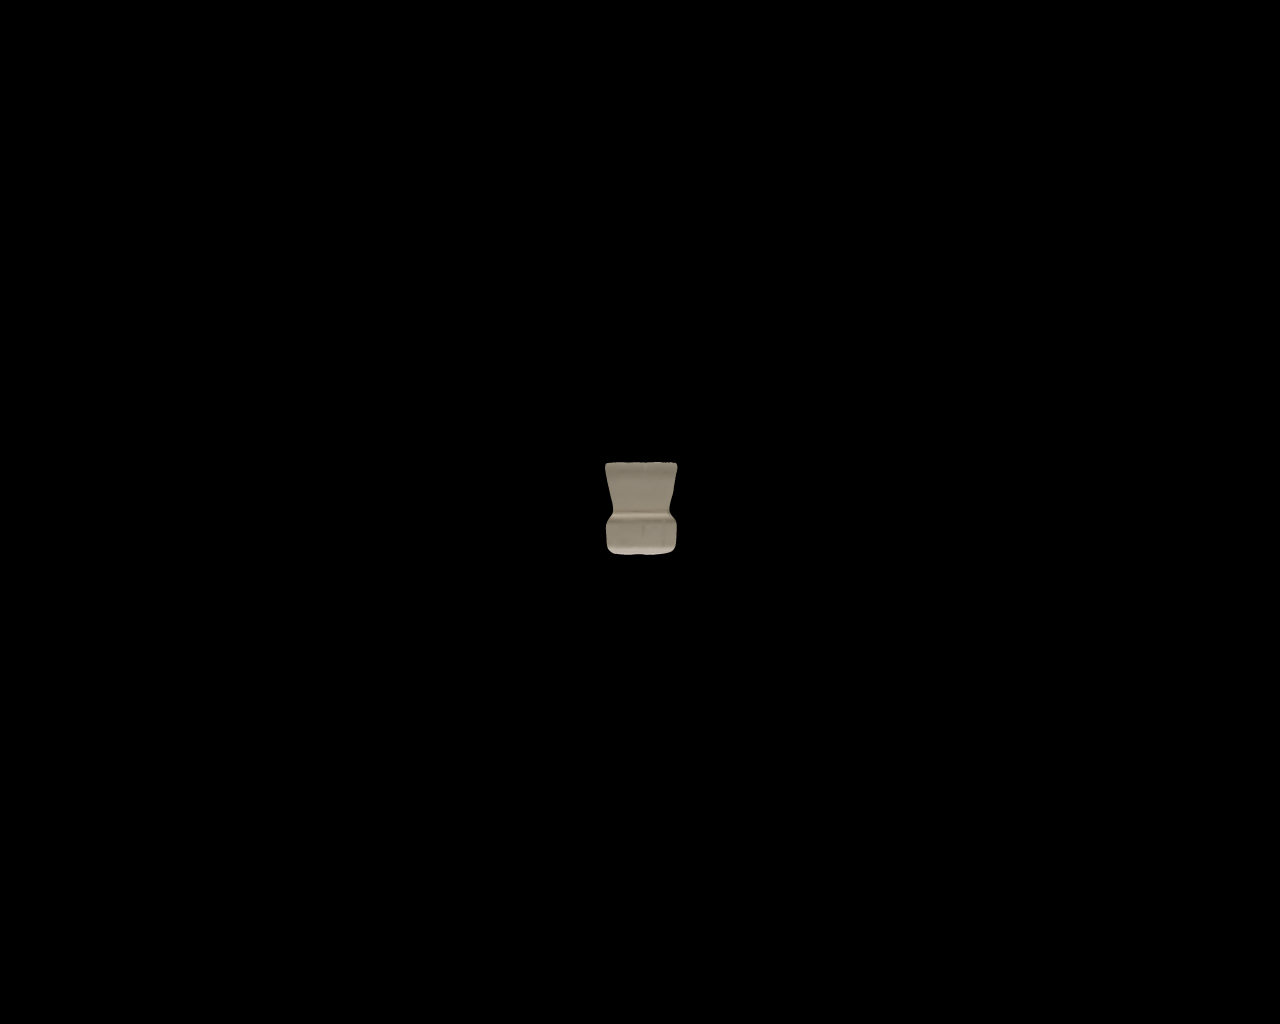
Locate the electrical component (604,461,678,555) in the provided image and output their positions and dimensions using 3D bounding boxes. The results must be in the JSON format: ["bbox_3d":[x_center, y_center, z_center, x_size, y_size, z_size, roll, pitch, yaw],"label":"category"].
[{"bbox_3d":[0.001,-0.003,0.650,0.045,0.055,0.045,0,0,0],"label":"electrical component"}]
